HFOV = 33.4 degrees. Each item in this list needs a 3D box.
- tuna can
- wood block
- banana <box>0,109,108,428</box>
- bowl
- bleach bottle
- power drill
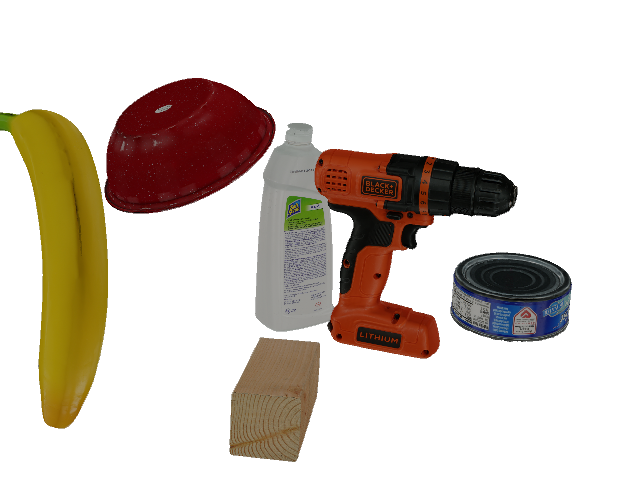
[{"bbox_3d":[0.138,0.039,0.775,0.086,0.034,0.086,1,22,0],"label":"tuna can"},{"bbox_3d":[-0.058,0.210,1.445,0.091,0.090,0.206,5,15,5],"label":"wood block"},{"bbox_3d":[-0.146,0.003,0.603,0.037,0.198,0.070,1,-23,-36],"label":"banana"},{"bbox_3d":[-0.123,-0.092,0.915,0.162,0.055,0.162,-17,33,11],"label":"bowl"},{"bbox_3d":[-0.025,-0.018,1.293,0.102,0.251,0.068,-11,26,-34],"label":"bleach bottle"},{"bbox_3d":[0.081,0.012,0.987,0.185,0.188,0.057,10,20,17],"label":"power drill"}]
